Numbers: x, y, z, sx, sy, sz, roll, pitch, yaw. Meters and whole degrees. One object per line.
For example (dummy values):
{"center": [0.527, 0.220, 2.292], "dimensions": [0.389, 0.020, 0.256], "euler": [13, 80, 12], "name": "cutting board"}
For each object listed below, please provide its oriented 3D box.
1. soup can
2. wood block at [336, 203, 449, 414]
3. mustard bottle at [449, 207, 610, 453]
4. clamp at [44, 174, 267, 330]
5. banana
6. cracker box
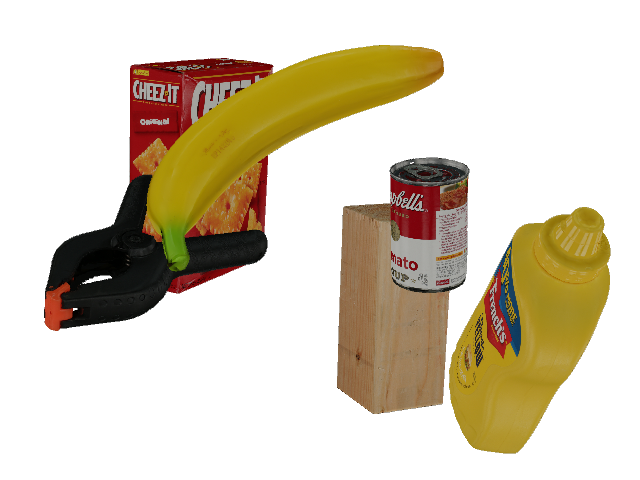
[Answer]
{"center": [0.094, -0.014, 0.927], "dimensions": [0.068, 0.102, 0.068], "euler": [-2, 22, 1], "name": "soup can"}
{"center": [0.078, 0.069, 1.146], "dimensions": [0.090, 0.206, 0.091], "euler": [-4, 14, -26], "name": "wood block"}
{"center": [0.129, 0.046, 0.648], "dimensions": [0.058, 0.096, 0.192], "euler": [9, -38, -5], "name": "mustard bottle"}
{"center": [-0.133, 0.005, 0.740], "dimensions": [0.120, 0.039, 0.171], "euler": [27, 35, 32], "name": "clamp"}
{"center": [-0.022, -0.056, 0.560], "dimensions": [0.197, 0.070, 0.037], "euler": [-40, -24, -24], "name": "banana"}
{"center": [-0.117, -0.070, 1.071], "dimensions": [0.072, 0.214, 0.163], "euler": [11, 16, 26], "name": "cracker box"}
